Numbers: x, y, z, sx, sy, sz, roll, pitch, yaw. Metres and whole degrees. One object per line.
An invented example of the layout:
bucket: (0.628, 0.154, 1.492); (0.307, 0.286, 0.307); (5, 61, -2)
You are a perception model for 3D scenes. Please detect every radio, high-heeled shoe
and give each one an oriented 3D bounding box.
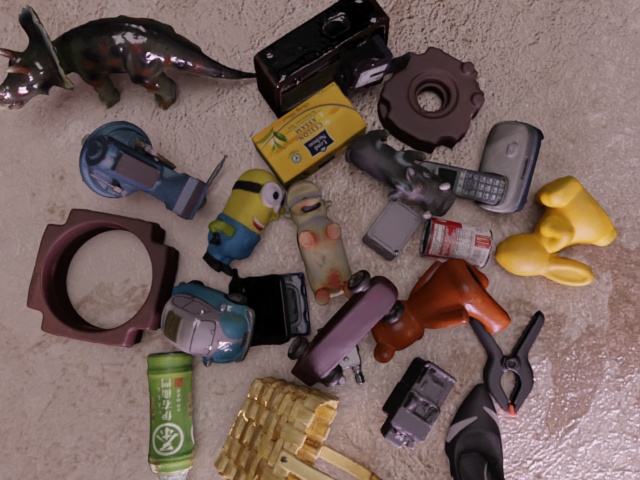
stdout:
radio: (0.004, -0.305, 0.887); (0.229, 0.131, 0.073); (-35, 82, -5)
high-heeled shoe: (0.242, 0.345, 0.791); (0.086, 0.145, 0.248); (4, 84, -1)

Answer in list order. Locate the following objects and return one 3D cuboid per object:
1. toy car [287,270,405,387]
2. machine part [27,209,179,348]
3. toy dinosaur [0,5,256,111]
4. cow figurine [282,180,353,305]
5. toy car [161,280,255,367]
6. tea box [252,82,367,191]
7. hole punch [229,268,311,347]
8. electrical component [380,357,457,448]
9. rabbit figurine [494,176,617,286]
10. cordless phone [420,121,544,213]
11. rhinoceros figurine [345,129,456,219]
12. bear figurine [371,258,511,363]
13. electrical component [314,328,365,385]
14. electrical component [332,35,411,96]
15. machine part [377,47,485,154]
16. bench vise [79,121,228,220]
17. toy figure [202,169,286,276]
toy car: (0.036, 0.133, 0.805); (0.089, 0.053, 0.202); (39, 98, -19)
machine part: (-0.340, 0.060, 0.858); (0.201, 0.087, 0.201); (10, 84, 1)
toy dinosaur: (-0.310, -0.296, 0.855); (0.405, 0.192, 0.131); (-8, 84, 0)
cow figurine: (-0.002, -0.003, 0.861); (0.085, 0.127, 0.194); (-18, 97, -4)
toy car: (-0.185, 0.123, 0.817); (0.162, 0.103, 0.109); (23, 102, 25)
tea box: (-0.017, -0.171, 0.900); (0.169, 0.068, 0.098); (-37, 83, -6)
hole punch: (-0.079, 0.109, 0.860); (0.116, 0.092, 0.142); (-8, 89, 30)
electrical component: (0.143, 0.248, 0.819); (0.058, 0.115, 0.134); (33, 82, 6)
rabbit figurine: (0.373, 0.000, 0.872); (0.173, 0.122, 0.162); (-37, 93, 9)
cordless phone: (0.259, -0.129, 0.888); (0.184, 0.088, 0.146); (14, 101, 18)
rhinoceros figurine: (0.132, -0.108, 0.862); (0.190, 0.112, 0.073); (36, 113, 11)
bear figurine: (0.175, 0.120, 0.849); (0.196, 0.120, 0.131); (-42, 128, 19)
electrical component: (0.026, 0.187, 0.862); (0.078, 0.045, 0.102); (-10, 83, 0)
electrical component: (0.085, -0.286, 0.865); (0.119, 0.074, 0.048); (-28, 76, -17)
machine part: (0.188, -0.239, 0.917); (0.179, 0.056, 0.179); (0, 82, 1)
bench vise: (-0.294, -0.117, 0.856); (0.241, 0.223, 0.128); (26, 100, 35)
toy figure: (-0.128, -0.033, 0.875); (0.089, 0.082, 0.180); (34, 86, 5)
